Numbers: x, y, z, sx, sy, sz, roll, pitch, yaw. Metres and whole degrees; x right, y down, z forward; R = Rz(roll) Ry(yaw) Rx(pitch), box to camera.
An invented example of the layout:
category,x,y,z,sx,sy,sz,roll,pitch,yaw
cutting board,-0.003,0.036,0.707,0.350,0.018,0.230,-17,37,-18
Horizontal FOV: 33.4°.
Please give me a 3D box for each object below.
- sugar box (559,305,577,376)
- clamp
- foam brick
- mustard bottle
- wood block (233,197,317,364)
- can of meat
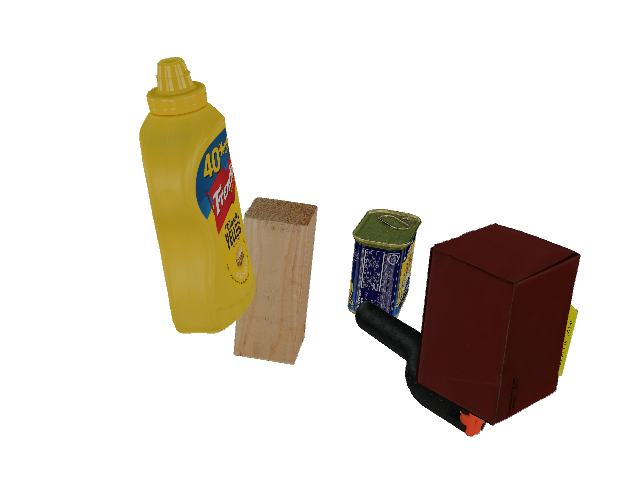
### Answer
category,x,y,z,sx,sy,sz,roll,pitch,yaw
sugar box,0.220,0.114,1.311,0.176,0.093,0.048,4,18,-17
clamp,0.112,0.096,0.895,0.120,0.039,0.172,-12,35,-16
foam brick,0.084,0.039,0.515,0.052,0.078,0.051,-18,32,-40
mustard bottle,-0.090,-0.036,0.764,0.058,0.191,0.096,-1,25,16
wood block,-0.063,0.055,1.484,0.090,0.206,0.090,8,22,5
can of meat,0.063,0.024,1.075,0.057,0.084,0.102,10,21,12
